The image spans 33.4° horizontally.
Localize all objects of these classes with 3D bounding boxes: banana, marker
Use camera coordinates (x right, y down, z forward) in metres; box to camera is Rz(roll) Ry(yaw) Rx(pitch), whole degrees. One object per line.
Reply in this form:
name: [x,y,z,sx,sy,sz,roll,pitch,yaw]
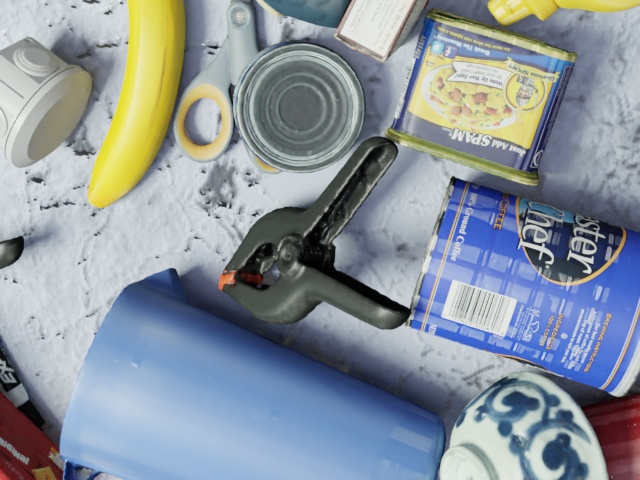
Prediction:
banana: [-0.123,-0.111,0.724,0.070,0.037,0.198,23,110,44]
marker: [-0.246,0.098,0.817,0.020,0.020,0.121,-26,98,17]

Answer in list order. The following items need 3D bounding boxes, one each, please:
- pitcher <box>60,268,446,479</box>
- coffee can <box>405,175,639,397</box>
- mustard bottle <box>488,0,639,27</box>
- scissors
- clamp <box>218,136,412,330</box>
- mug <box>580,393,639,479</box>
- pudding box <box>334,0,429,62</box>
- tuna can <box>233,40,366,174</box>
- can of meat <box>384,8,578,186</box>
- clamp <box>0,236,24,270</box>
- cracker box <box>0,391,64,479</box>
pitcher: [-0.047,0.139,0.725,0.243,0.145,0.149,21,118,3]
coffee can: [0.135,0.028,0.670,0.140,0.102,0.103,17,108,7]
mustard bottle: [0.181,-0.191,0.624,0.192,0.058,0.096,-36,95,19]
scissors: [-0.069,-0.138,0.715,0.096,0.016,0.202,-14,102,11]
clamp: [-0.005,0.001,0.696,0.172,0.039,0.120,-7,71,46]
mug: [0.209,0.150,0.702,0.082,0.093,0.117,-17,137,21]
pudding box: [0.054,-0.168,0.641,0.039,0.090,0.114,27,109,3]
tuna can: [-0.014,-0.087,0.695,0.086,0.034,0.086,-1,102,-6]
can of meat: [0.101,-0.091,0.670,0.102,0.057,0.084,18,106,7]
clamp: [-0.324,0.020,0.801,0.164,0.036,0.210,46,114,12]
cracker box: [-0.320,0.185,0.807,0.214,0.072,0.164,-33,110,22]
